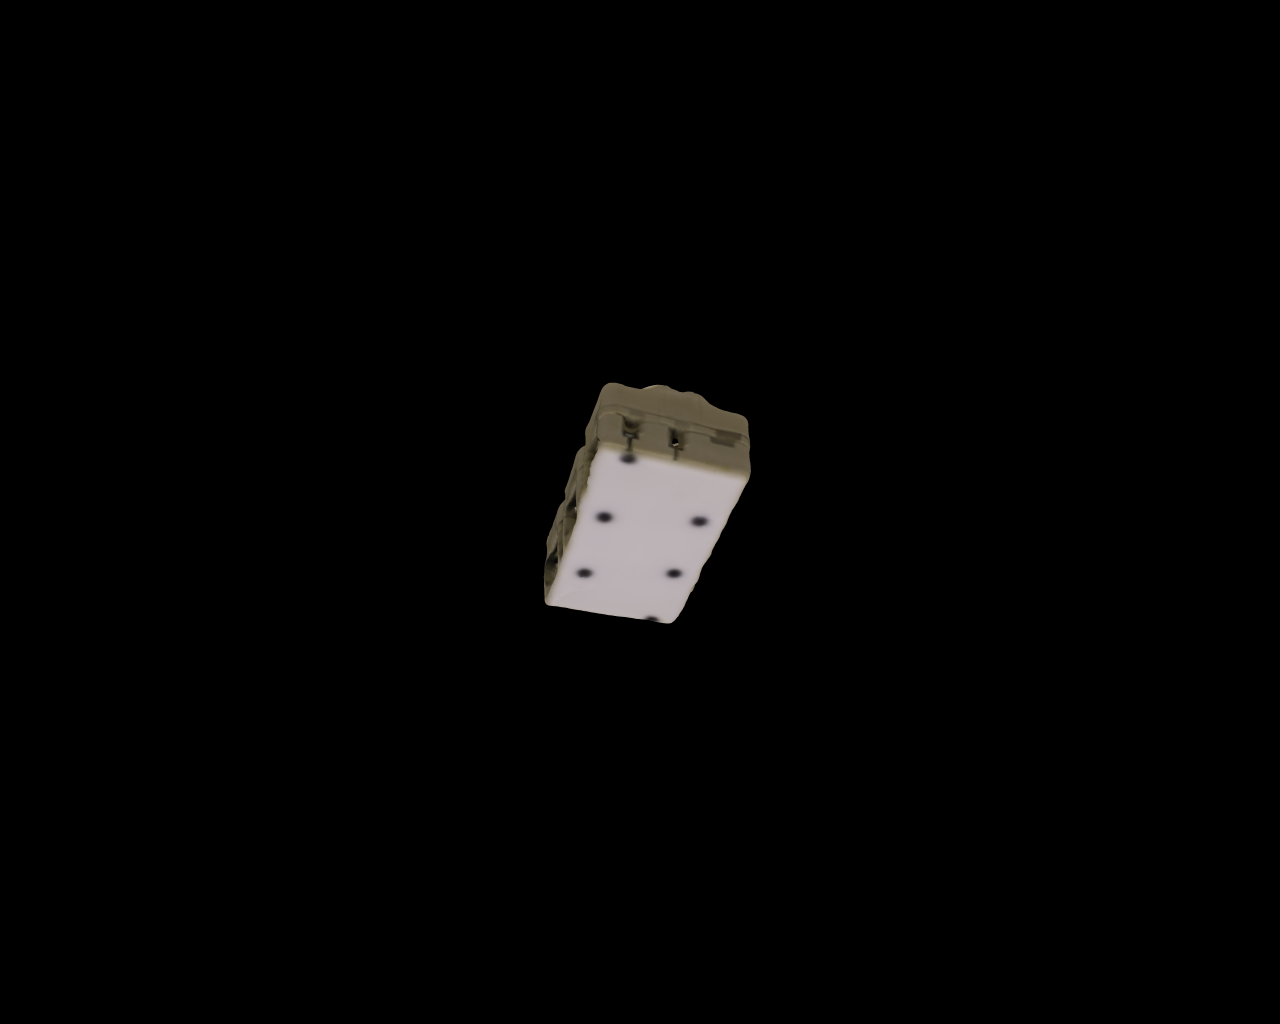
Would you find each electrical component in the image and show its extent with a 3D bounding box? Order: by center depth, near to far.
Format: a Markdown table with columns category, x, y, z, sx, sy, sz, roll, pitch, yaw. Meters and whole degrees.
| category | x | y | z | sx | sy | sz | roll | pitch | yaw |
| --- | --- | --- | --- | --- | --- | --- | --- | --- | --- |
| electrical component | 0.001 | -0.003 | 0.650 | 0.089 | 0.062 | 0.150 | 11 | -43 | -12 |
